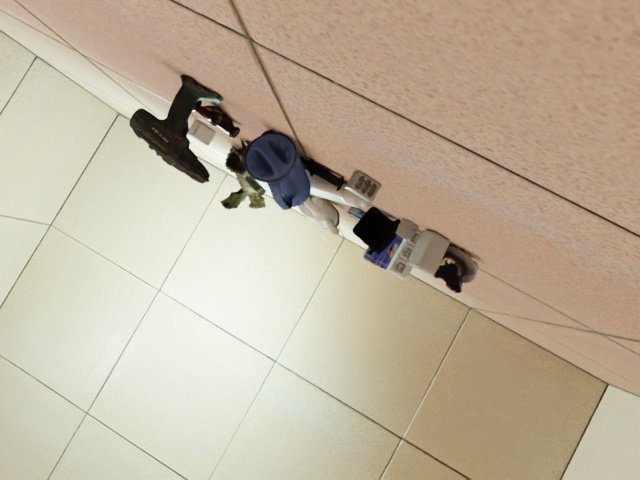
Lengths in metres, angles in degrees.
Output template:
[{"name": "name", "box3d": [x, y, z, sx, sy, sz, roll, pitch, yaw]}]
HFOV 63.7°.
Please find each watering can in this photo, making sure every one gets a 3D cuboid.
[{"name": "watering can", "box3d": [0.006, -0.100, 1.994, 0.354, 0.103, 0.221, 50, -171, 35]}]

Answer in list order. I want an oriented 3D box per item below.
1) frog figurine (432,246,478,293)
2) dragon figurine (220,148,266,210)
[{"name": "frog figurine", "box3d": [0.396, 0.064, 1.507, 0.138, 0.120, 0.162, 19, -151, 22]}, {"name": "dragon figurine", "box3d": [-0.331, -0.229, 2.191, 0.123, 0.243, 0.406, 33, -179, 29]}]
